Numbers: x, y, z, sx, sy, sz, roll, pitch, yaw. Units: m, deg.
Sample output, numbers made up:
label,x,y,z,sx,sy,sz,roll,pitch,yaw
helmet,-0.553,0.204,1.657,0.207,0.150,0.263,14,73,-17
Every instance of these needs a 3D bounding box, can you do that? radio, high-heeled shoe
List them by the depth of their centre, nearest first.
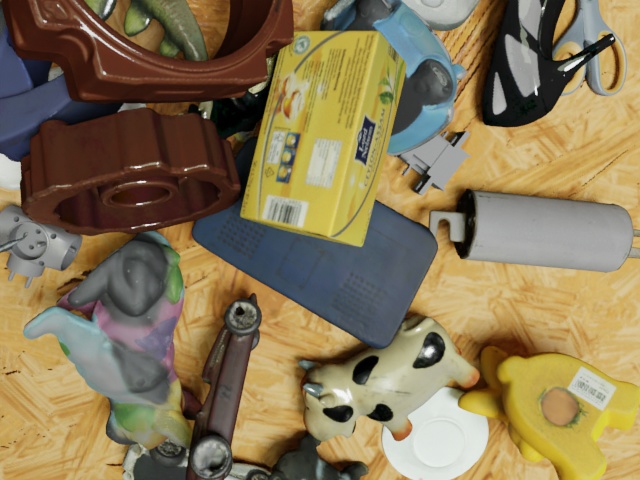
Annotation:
label,x,y,z,sx,sy,sz,roll,pitch,yaw
radio,-0.001,-0.002,0.554,0.230,0.073,0.131,30,97,4
high-heeled shoe,0.193,-0.246,0.556,0.145,0.086,0.248,-28,81,35

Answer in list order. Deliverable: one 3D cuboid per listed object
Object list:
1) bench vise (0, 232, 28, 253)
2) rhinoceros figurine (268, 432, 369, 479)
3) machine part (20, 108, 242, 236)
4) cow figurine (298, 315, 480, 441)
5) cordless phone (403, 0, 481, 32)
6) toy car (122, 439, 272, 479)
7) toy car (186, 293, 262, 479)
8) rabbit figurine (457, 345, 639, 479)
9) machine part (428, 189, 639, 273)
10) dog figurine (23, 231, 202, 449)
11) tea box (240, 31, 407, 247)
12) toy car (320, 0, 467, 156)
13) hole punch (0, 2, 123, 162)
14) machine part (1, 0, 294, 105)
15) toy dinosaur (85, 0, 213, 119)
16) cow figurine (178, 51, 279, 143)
label,x,y,z,sx,sy,sz,roll,pitch,yaw
bench vise,-0.397,0.095,0.531,0.224,0.129,0.240,-10,99,23
rhinoceros figurine,0.028,0.306,0.616,0.190,0.112,0.073,41,94,-1
machine part,-0.156,-0.053,0.460,0.179,0.179,0.056,-12,78,0
cow figurine,0.062,0.157,0.603,0.195,0.085,0.127,-39,106,7
cordless phone,0.095,-0.264,0.474,0.147,0.184,0.088,18,95,-6
toy car,-0.134,0.287,0.633,0.202,0.056,0.073,24,105,-6
toy car,-0.098,0.152,0.553,0.053,0.089,0.202,9,65,-1
rabbit figurine,0.238,0.194,0.592,0.163,0.173,0.122,22,71,26
machine part,0.238,-0.010,0.583,0.243,0.079,0.079,6,100,-3
dog figurine,-0.180,0.121,0.577,0.191,0.108,0.219,-39,104,2
tea box,0.003,-0.087,0.466,0.098,0.068,0.169,15,88,30
toy car,0.076,-0.173,0.534,0.109,0.103,0.161,-30,93,47
hole punch,-0.230,-0.116,0.455,0.092,0.142,0.115,24,86,-11
machine part,-0.122,-0.207,0.395,0.201,0.087,0.201,-12,97,-37
toy dinosaur,-0.239,-0.305,0.484,0.471,0.105,0.198,42,102,4
cow figurine,-0.085,-0.130,0.535,0.167,0.098,0.068,-44,106,5
